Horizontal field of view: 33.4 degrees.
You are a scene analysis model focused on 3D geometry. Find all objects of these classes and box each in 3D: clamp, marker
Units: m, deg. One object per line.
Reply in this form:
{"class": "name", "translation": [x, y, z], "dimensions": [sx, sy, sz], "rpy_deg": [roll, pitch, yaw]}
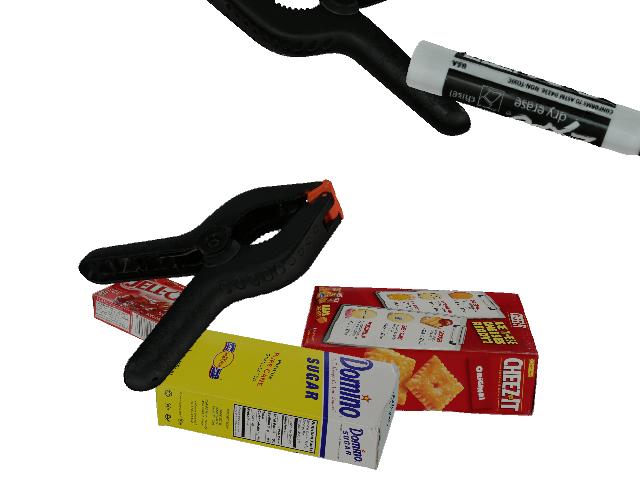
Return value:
{"class": "clamp", "translation": [0.017, -0.154, 0.741], "dimensions": [0.210, 0.164, 0.036], "rpy_deg": [6, -27, -8]}
{"class": "clamp", "translation": [-0.062, 0.021, 0.650], "dimensions": [0.171, 0.120, 0.039], "rpy_deg": [-24, -40, 2]}
{"class": "marker", "translation": [0.092, -0.050, 0.408], "dimensions": [0.121, 0.020, 0.020], "rpy_deg": [20, 4, 13]}

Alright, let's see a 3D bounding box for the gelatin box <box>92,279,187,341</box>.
{"class": "gelatin box", "translation": [-0.163, 0.063, 1.027], "dimensions": [0.089, 0.030, 0.073], "rpy_deg": [20, 29, 29]}

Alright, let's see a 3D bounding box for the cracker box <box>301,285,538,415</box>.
{"class": "cracker box", "translation": [0.092, 0.105, 1.036], "dimensions": [0.214, 0.072, 0.164], "rpy_deg": [2, 17, 4]}

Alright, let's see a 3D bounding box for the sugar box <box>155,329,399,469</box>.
{"class": "sugar box", "translation": [-0.031, 0.120, 0.837], "dimensions": [0.176, 0.048, 0.093], "rpy_deg": [7, 27, 11]}
